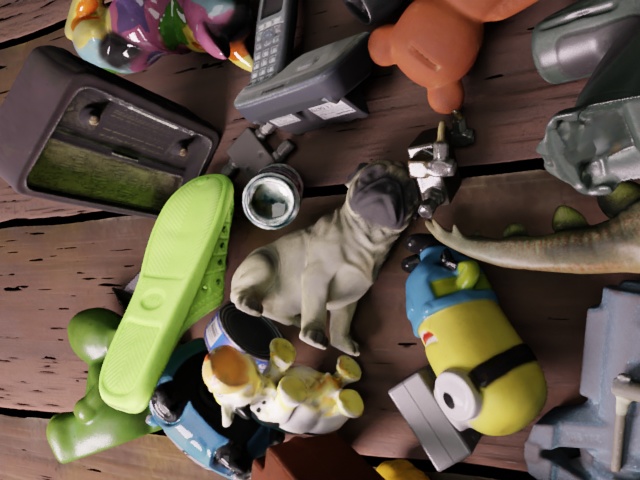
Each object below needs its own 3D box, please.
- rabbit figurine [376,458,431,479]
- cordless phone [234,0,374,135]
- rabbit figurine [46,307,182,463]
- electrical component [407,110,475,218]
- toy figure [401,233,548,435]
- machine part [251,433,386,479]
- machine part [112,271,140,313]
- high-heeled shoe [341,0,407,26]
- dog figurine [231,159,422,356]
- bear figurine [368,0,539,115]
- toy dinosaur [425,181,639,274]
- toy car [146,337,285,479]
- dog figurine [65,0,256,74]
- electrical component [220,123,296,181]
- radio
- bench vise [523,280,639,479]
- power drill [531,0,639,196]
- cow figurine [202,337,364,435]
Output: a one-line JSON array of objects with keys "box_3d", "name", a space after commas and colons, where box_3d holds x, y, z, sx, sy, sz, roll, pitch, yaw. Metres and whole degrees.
[{"box_3d": [0.118, 0.271, 0.483, 0.173, 0.122, 0.162, 21, 108, 39], "name": "rabbit figurine"}, {"box_3d": [-0.013, -0.211, 0.550, 0.147, 0.088, 0.184, -4, 79, 43], "name": "cordless phone"}, {"box_3d": [-0.254, 0.158, 0.648, 0.159, 0.121, 0.170, -25, 79, 23], "name": "rabbit figurine"}, {"box_3d": [0.111, -0.073, 0.487, 0.045, 0.102, 0.078, -10, 107, 32], "name": "electrical component"}, {"box_3d": [0.125, 0.075, 0.462, 0.089, 0.082, 0.180, -23, 53, 16], "name": "toy figure"}, {"box_3d": [0.009, 0.298, 0.484, 0.201, 0.087, 0.201, 20, 110, 59], "name": "machine part"}, {"box_3d": [-0.191, 0.050, 0.663, 0.139, 0.039, 0.084, -31, 81, 16], "name": "machine part"}, {"box_3d": [-0.020, -0.299, 0.536, 0.249, 0.086, 0.145, 20, 71, 8], "name": "high-heeled shoe"}, {"box_3d": [0.002, 0.000, 0.548, 0.173, 0.121, 0.190, 20, 85, 21], "name": "dog figurine"}, {"box_3d": [0.142, -0.222, 0.474, 0.120, 0.132, 0.195, 37, 132, 3], "name": "bear figurine"}, {"box_3d": [0.296, -0.022, 0.346, 0.472, 0.104, 0.199, -12, 42, 22], "name": "toy dinosaur"}, {"box_3d": [-0.122, 0.197, 0.603, 0.162, 0.109, 0.103, 43, 131, 9], "name": "toy car"}, {"box_3d": [-0.173, -0.241, 0.625, 0.219, 0.108, 0.191, 41, 106, 18], "name": "dog figurine"}, {"box_3d": [-0.074, -0.093, 0.617, 0.094, 0.021, 0.063, -42, 72, 19], "name": "electrical component"}, {"box_3d": [-0.216, -0.102, 0.576, 0.073, 0.229, 0.131, 35, 99, 22], "name": "radio"}, {"box_3d": [0.277, 0.148, 0.380, 0.241, 0.128, 0.223, 7, 83, 38], "name": "bench vise"}, {"box_3d": [0.247, -0.131, 0.361, 0.232, 0.086, 0.207, -3, 53, 47], "name": "power drill"}, {"box_3d": [-0.046, 0.149, 0.528, 0.098, 0.167, 0.068, -51, 32, 35], "name": "cow figurine"}]
